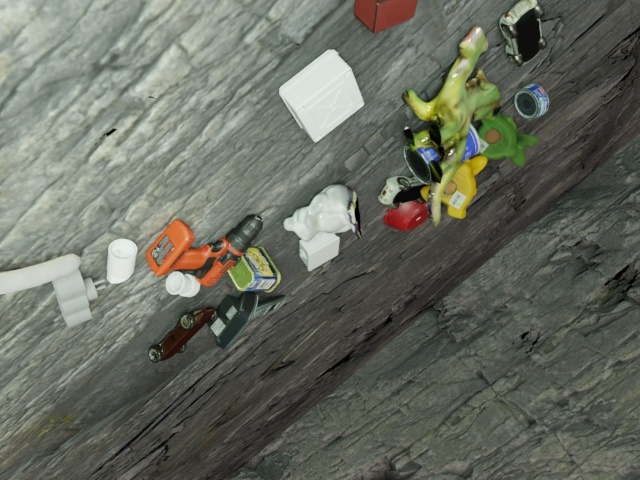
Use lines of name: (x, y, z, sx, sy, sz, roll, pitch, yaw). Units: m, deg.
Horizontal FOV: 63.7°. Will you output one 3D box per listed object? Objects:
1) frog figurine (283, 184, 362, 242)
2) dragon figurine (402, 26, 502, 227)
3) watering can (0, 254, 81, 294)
frog figurine: (0.003, -0.056, 1.107, 0.159, 0.124, 0.136, -3, 168, 12)
dragon figurine: (0.296, -0.234, 1.061, 0.245, 0.124, 0.401, -32, 135, -18)
watering can: (-0.500, 0.092, 0.638, 0.348, 0.105, 0.221, -36, 155, -1)
